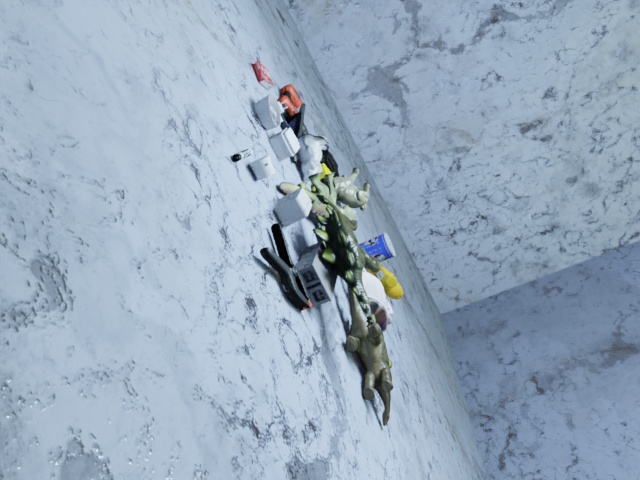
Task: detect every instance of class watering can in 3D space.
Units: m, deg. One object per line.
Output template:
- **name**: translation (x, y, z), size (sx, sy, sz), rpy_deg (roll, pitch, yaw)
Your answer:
- **watering can**: translation (0.184, 0.224, 1.727), size (0.103, 0.342, 0.229), rpy_deg (-23, 30, 15)

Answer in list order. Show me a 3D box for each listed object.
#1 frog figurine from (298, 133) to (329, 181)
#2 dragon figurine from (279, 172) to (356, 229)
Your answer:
- **frog figurine**: translation (-0.039, -0.280, 1.774), size (0.122, 0.161, 0.137), rpy_deg (27, -11, -11)
- **dragon figurine**: translation (0.005, -0.081, 1.611), size (0.121, 0.243, 0.413), rpy_deg (-18, 1, 31)
